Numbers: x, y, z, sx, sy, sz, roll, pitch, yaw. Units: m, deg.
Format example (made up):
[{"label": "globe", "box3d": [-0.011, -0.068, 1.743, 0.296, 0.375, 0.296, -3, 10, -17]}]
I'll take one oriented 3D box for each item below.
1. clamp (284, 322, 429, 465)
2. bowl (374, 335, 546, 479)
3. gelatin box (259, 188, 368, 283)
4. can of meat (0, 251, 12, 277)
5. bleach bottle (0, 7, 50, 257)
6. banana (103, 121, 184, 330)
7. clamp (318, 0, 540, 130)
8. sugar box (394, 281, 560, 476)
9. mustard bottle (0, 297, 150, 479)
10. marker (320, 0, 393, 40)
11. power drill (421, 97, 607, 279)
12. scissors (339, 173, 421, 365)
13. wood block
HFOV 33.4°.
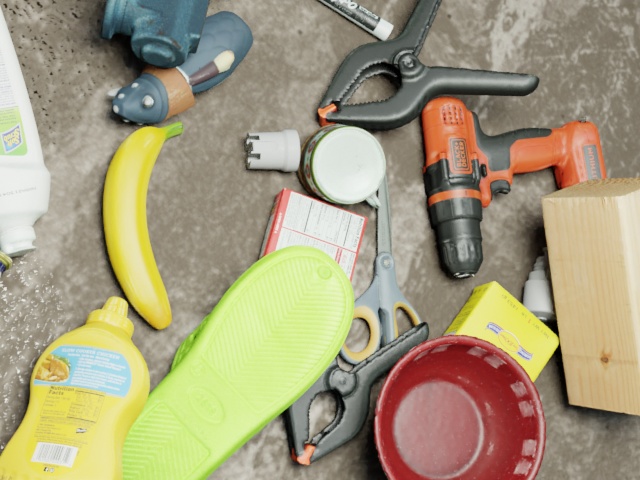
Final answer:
[{"label": "clamp", "box3d": [0.027, 0.125, 0.965, 0.120, 0.039, 0.171, 18, 84, -5]}, {"label": "bowl", "box3d": [0.115, 0.166, 0.940, 0.162, 0.055, 0.162, 4, 78, -17]}, {"label": "gelatin box", "box3d": [-0.006, 0.001, 1.001, 0.089, 0.030, 0.073, 20, 70, -14]}, {"label": "can of meat", "box3d": [-0.318, 0.030, 0.872, 0.102, 0.058, 0.084, 30, 70, -10]}, {"label": "bleach bottle", "box3d": [-0.298, -0.106, 0.911, 0.102, 0.068, 0.251, -15, 84, -22]}, {"label": "banana", "box3d": [-0.159, -0.021, 0.950, 0.069, 0.037, 0.198, 7, 75, -16]}, {"label": "clamp", "box3d": [0.096, -0.161, 1.041, 0.210, 0.036, 0.165, -36, 71, -8]}, {"label": "sugar box", "box3d": [0.143, 0.135, 1.010, 0.093, 0.048, 0.176, 40, 67, -6]}, {"label": "mustard bottle", "box3d": [-0.192, 0.131, 0.874, 0.096, 0.058, 0.191, 6, 56, 9]}, {"label": "marker", "box3d": [0.019, -0.240, 1.076, 0.121, 0.020, 0.020, 30, 69, -10]}, {"label": "power drill", "box3d": [0.195, -0.053, 1.069, 0.187, 0.057, 0.184, -1, 77, -19]}, {"label": "scissors", "box3d": [0.046, 0.033, 1.018, 0.096, 0.016, 0.202, -11, 78, -19]}, {"label": "wood block", "box3d": [0.282, 0.050, 1.011, 0.090, 0.091, 0.206, -19, 104, -41]}]
